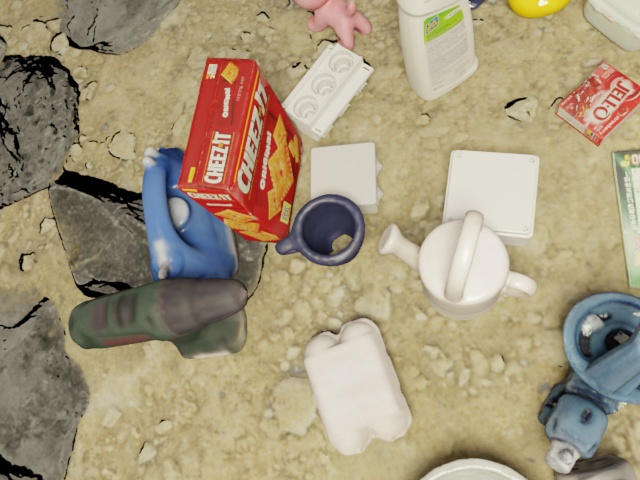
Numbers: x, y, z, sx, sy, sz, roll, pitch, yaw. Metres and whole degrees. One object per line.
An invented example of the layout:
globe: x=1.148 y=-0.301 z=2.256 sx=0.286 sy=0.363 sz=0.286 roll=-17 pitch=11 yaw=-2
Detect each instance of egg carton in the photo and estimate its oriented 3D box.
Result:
egg carton: x=0.042 y=0.178 z=0.697 sx=0.107 sy=0.069 sz=0.150 roll=-23 pitch=71 yaw=6

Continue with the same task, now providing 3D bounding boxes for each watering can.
watering can: x=0.153 y=0.028 z=0.649 sx=0.172 sy=0.194 sz=0.101 roll=-4 pitch=73 yaw=12

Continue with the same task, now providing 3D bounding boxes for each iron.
iron: x=-0.201 y=-0.040 z=0.777 sx=0.118 sy=0.142 sz=0.258 roll=-19 pitch=71 yaw=7

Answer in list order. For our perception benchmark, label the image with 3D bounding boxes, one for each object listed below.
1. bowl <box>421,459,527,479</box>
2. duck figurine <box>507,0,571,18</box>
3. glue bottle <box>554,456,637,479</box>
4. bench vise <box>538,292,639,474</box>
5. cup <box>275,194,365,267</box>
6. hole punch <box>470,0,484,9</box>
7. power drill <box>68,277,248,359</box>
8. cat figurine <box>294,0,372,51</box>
bowl: x=0.173 y=0.324 z=0.623 sx=0.167 sy=0.075 sz=0.167 roll=-3 pitch=74 yaw=12
duck figurine: x=0.309 y=-0.362 z=0.784 sx=0.104 sy=0.086 sz=0.077 roll=-26 pitch=70 yaw=5
glue bottle: x=0.285 y=0.245 z=0.568 sx=0.078 sy=0.173 sz=0.037 roll=-17 pitch=71 yaw=8
bench vise: x=0.301 y=0.140 z=0.570 sx=0.121 sy=0.220 sz=0.207 roll=11 pitch=77 yaw=16
cup: x=0.007 y=0.003 z=0.742 sx=0.117 sy=0.095 sz=0.091 roll=-21 pitch=71 yaw=6
hole punch: x=0.178 y=-0.386 z=0.818 sx=0.108 sy=0.091 sz=0.101 roll=-5 pitch=73 yaw=11
power drill: x=-0.167 y=0.095 z=0.694 sx=0.229 sy=0.209 sz=0.075 roll=-10 pitch=72 yaw=10
cat figurine: x=0.007 y=-0.351 z=0.832 sx=0.127 sy=0.118 sz=0.067 roll=38 pitch=85 yaw=20
